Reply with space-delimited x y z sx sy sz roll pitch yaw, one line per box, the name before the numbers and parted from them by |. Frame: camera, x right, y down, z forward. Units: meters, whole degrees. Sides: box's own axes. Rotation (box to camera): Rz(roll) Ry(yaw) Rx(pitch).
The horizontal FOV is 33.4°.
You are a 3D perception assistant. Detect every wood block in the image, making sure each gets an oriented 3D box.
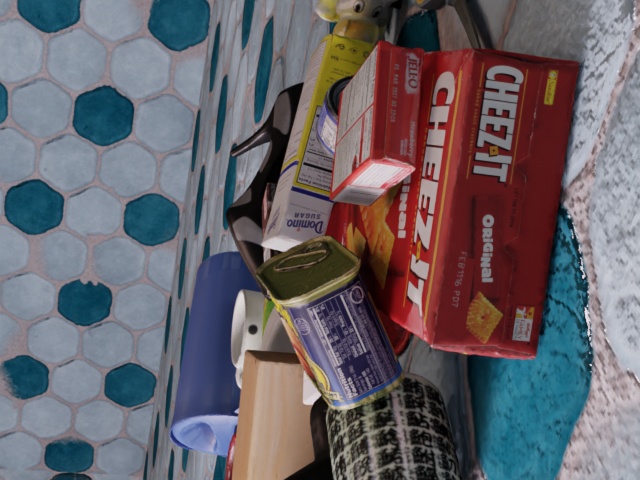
wood block | -0.032 0.213 1.006 0.091 0.090 0.206 -172 88 -77

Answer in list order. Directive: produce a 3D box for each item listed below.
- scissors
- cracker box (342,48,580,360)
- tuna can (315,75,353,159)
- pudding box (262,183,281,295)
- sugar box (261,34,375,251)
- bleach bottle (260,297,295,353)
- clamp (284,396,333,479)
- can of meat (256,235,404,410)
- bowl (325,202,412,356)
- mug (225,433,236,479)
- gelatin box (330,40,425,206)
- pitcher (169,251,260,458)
scissors | 0.093 -0.172 0.782 0.096 0.016 0.201 110 162 -54
cracker box | 0.074 -0.031 0.666 0.214 0.072 0.164 -149 64 -76
tuna can | 0.041 -0.089 0.815 0.086 0.086 0.034 -96 18 -46
pudding box | -0.007 0.001 0.987 0.039 0.090 0.113 108 163 -50
sugar box | -0.003 -0.076 0.895 0.093 0.048 0.176 161 122 -79
bleach bottle | -0.029 0.029 1.149 0.251 0.068 0.103 -96 21 -52
clamp | 0.028 0.180 0.762 0.164 0.036 0.210 56 -159 -18
can of meat | 0.007 0.052 0.683 0.084 0.057 0.102 66 172 -16
bowl | 0.038 0.014 0.858 0.162 0.055 0.162 -174 90 -78
mug | -0.053 0.259 1.098 0.093 0.081 0.117 -153 70 -77
gelatin box | 0.034 -0.067 0.633 0.089 0.030 0.073 139 138 -70
pitcher | -0.103 0.134 1.316 0.145 0.149 0.243 56 -150 -52
